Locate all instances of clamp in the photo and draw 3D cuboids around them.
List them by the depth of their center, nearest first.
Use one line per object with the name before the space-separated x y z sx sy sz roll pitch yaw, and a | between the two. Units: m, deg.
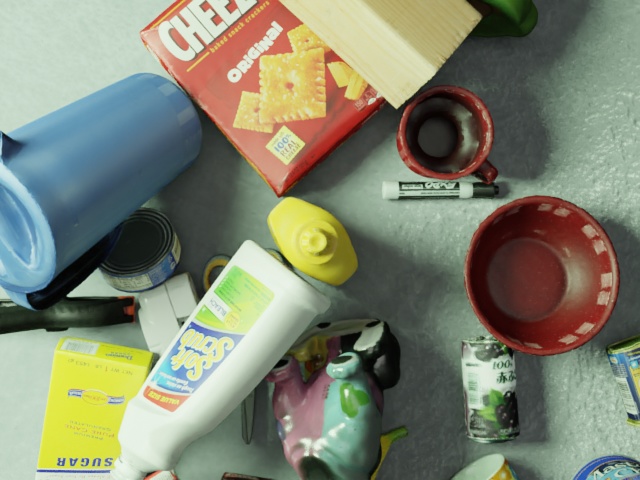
clamp | -0.262 0.072 1.039 0.171 0.120 0.039 -3 100 -17

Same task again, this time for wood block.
wood block | 0.039 -0.237 1.012 0.206 0.090 0.090 42 65 -5

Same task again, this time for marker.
marker | 0.126 -0.052 1.109 0.121 0.020 0.020 0 90 -3

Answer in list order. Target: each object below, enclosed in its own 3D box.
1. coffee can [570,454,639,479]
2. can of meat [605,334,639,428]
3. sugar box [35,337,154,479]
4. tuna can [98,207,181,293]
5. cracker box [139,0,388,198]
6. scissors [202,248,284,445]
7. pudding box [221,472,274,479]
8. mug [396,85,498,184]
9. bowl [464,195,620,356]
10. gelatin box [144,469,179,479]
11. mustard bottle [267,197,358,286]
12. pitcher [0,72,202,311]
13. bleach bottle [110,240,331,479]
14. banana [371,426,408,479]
coffee can | 0.311 0.276 1.057 0.103 0.140 0.103 0 90 -3
can of meat | 0.355 0.137 1.102 0.102 0.057 0.084 -18 89 -3
sugar box | -0.225 0.188 1.053 0.093 0.048 0.176 11 106 -3
tuna can | -0.182 0.010 1.064 0.086 0.034 0.086 -6 51 7
cracker box | -0.050 -0.175 1.074 0.164 0.072 0.213 -41 91 -3
scissors | -0.091 0.102 1.100 0.096 0.016 0.202 16 89 -1
pudding box | -0.053 0.293 1.090 0.113 0.039 0.090 10 90 -2
mug | 0.131 -0.097 1.078 0.117 0.081 0.093 36 88 -2
bowl | 0.219 0.038 1.090 0.162 0.055 0.162 1 83 -6
gelatin box | -0.160 0.279 1.065 0.073 0.030 0.089 -30 123 -12
mustard bottle | -0.007 0.002 1.016 0.058 0.191 0.096 -43 92 -2
pitcher | -0.218 -0.055 0.989 0.145 0.149 0.242 51 43 -3
bleach bottle | -0.103 0.126 0.987 0.103 0.068 0.251 36 89 40
banana | 0.043 0.286 1.095 0.069 0.037 0.198 10 89 -1
